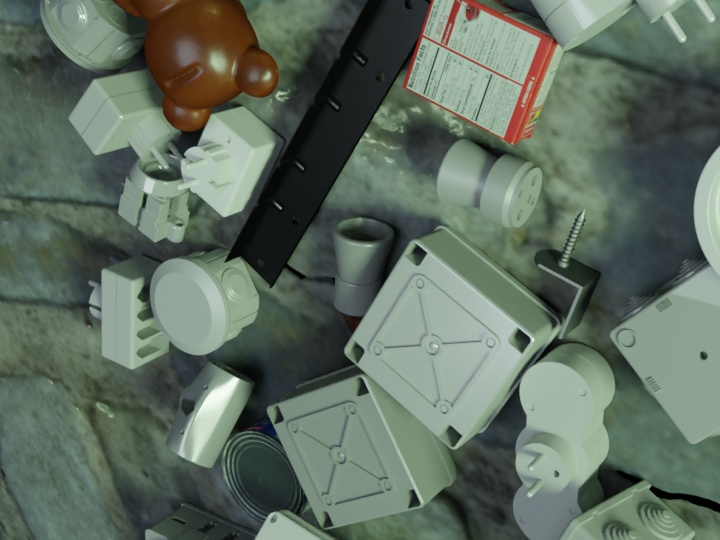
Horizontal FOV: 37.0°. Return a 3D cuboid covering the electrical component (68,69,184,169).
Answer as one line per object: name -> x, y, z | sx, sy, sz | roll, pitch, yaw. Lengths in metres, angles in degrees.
electrical component -> -0.163, -0.109, 0.823 | 0.075, 0.083, 0.047 | 53, 128, 8

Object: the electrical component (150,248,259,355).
electrical component -> -0.125, 0.024, 0.865 | 0.080, 0.051, 0.080 | 13, 113, 31

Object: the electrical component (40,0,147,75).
electrical component -> -0.198, -0.195, 0.821 | 0.051, 0.080, 0.080 | -32, 87, 33

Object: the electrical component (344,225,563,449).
electrical component -> 0.062, 0.045, 0.732 | 0.109, 0.056, 0.108 | 40, 119, 17

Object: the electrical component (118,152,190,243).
electrical component -> -0.163, -0.062, 0.866 | 0.066, 0.048, 0.055 | 36, 131, 19

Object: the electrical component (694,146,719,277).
electrical component -> 0.242, -0.036, 0.577 | 0.108, 0.060, 0.108 | 13, 113, 31

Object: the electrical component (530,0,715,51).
electrical component -> 0.166, -0.161, 0.591 | 0.138, 0.052, 0.073 | -35, 86, 38

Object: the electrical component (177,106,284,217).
electrical component -> -0.106, -0.077, 0.799 | 0.047, 0.077, 0.065 | 41, 125, 17

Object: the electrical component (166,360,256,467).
electrical component -> -0.128, 0.114, 0.896 | 0.077, 0.043, 0.079 | -62, 23, -2

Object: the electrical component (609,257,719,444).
electrical component -> 0.209, 0.044, 0.636 | 0.100, 0.048, 0.099 | -42, 80, 35

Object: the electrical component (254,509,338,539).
electrical component -> -0.034, 0.242, 0.818 | 0.113, 0.057, 0.078 | 23, 79, 36

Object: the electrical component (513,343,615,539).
electrical component -> 0.127, 0.124, 0.708 | 0.052, 0.074, 0.138 | 13, 113, 31

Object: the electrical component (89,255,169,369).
electrical component -> -0.207, 0.030, 0.927 | 0.076, 0.047, 0.083 | 20, 117, 29

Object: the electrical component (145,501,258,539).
electrical component -> -0.103, 0.290, 0.939 | 0.186, 0.060, 0.105 | 14, 114, 31

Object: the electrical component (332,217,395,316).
electrical component -> 0.000, 0.000, 0.775 | 0.044, 0.044, 0.065 | 22, 123, 28

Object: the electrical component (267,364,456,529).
electrical component -> 0.001, 0.129, 0.810 | 0.109, 0.056, 0.108 | -23, 92, 38

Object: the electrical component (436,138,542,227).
electrical component -> 0.083, -0.056, 0.693 | 0.055, 0.045, 0.045 | 24, 119, 26

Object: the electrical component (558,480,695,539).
electrical component -> 0.160, 0.193, 0.695 | 0.048, 0.100, 0.099 | 44, 127, 31
